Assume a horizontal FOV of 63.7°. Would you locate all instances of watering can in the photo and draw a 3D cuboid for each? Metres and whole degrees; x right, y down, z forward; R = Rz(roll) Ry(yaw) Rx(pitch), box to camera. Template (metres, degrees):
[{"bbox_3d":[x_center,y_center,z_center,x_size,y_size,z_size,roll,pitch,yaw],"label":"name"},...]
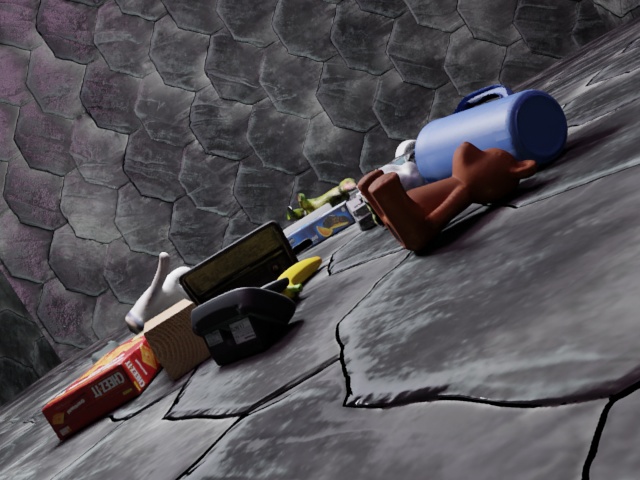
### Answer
[{"bbox_3d":[-0.428,0.155,1.377,0.227,0.105,0.342,-51,-15,-16],"label":"watering can"}]

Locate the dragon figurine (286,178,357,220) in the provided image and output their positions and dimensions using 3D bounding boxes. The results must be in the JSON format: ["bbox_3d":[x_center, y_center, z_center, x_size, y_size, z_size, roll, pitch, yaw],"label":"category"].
[{"bbox_3d":[0.005,-0.086,1.701,0.245,0.123,0.403,-23,-13,-31],"label":"dragon figurine"}]

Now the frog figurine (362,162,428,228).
[{"bbox_3d":[0.162,-0.106,0.982,0.161,0.123,0.135,-46,-10,-22],"label":"frog figurine"}]
